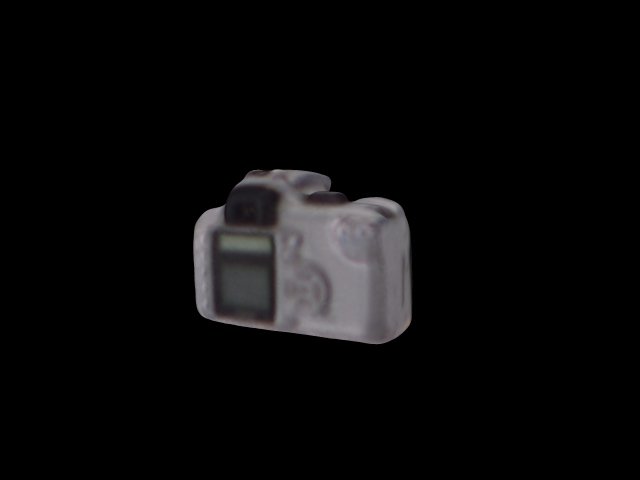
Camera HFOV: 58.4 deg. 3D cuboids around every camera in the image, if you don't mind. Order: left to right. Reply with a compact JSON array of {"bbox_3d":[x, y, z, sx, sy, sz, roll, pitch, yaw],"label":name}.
[{"bbox_3d":[0.004,0.001,0.400,0.142,0.101,0.137,4,8,28],"label":"camera"}]
